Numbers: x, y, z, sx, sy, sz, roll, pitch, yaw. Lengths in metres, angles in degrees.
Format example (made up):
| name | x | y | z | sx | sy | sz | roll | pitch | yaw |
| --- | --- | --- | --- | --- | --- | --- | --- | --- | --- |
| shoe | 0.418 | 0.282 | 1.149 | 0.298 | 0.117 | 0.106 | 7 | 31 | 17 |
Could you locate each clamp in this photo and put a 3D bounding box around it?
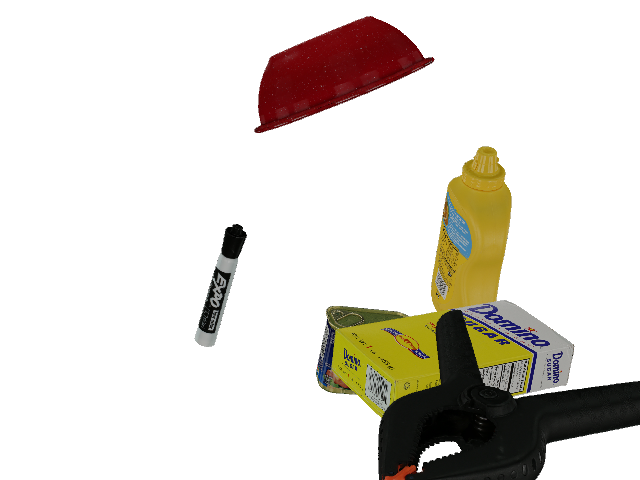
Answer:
| name | x | y | z | sx | sy | sz | roll | pitch | yaw |
| --- | --- | --- | --- | --- | --- | --- | --- | --- | --- |
| clamp | 0.091 | 0.100 | 0.631 | 0.165 | 0.036 | 0.209 | 20 | 29 | 39 |

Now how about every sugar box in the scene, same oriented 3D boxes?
| name | x | y | z | sx | sy | sz | roll | pitch | yaw |
| --- | --- | --- | --- | --- | --- | --- | --- | --- | --- |
| sugar box | 0.108 | 0.094 | 0.867 | 0.175 | 0.048 | 0.093 | -10 | 27 | -28 |

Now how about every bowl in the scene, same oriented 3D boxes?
| name | x | y | z | sx | sy | sz | roll | pitch | yaw |
| --- | --- | --- | --- | --- | --- | --- | --- | --- | --- |
| bowl | 0.010 | -0.144 | 0.890 | 0.162 | 0.055 | 0.162 | -22 | 9 | 3 |

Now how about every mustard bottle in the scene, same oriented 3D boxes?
| name | x | y | z | sx | sy | sz | roll | pitch | yaw |
| --- | --- | --- | --- | --- | --- | --- | --- | --- | --- |
| mustard bottle | 0.151 | -0.007 | 1.059 | 0.058 | 0.192 | 0.096 | -4 | 36 | -11 |

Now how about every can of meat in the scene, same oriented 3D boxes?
| name | x | y | z | sx | sy | sz | roll | pitch | yaw |
| --- | --- | --- | --- | --- | --- | --- | --- | --- | --- |
| can of meat | 0.050 | 0.127 | 1.207 | 0.102 | 0.084 | 0.057 | 6 | 24 | -11 |

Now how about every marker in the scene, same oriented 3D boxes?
| name | x | y | z | sx | sy | sz | roll | pitch | yaw |
| --- | --- | --- | --- | --- | --- | --- | --- | --- | --- |
| marker | -0.087 | 0.039 | 0.932 | 0.020 | 0.121 | 0.020 | 15 | 27 | -8 |
